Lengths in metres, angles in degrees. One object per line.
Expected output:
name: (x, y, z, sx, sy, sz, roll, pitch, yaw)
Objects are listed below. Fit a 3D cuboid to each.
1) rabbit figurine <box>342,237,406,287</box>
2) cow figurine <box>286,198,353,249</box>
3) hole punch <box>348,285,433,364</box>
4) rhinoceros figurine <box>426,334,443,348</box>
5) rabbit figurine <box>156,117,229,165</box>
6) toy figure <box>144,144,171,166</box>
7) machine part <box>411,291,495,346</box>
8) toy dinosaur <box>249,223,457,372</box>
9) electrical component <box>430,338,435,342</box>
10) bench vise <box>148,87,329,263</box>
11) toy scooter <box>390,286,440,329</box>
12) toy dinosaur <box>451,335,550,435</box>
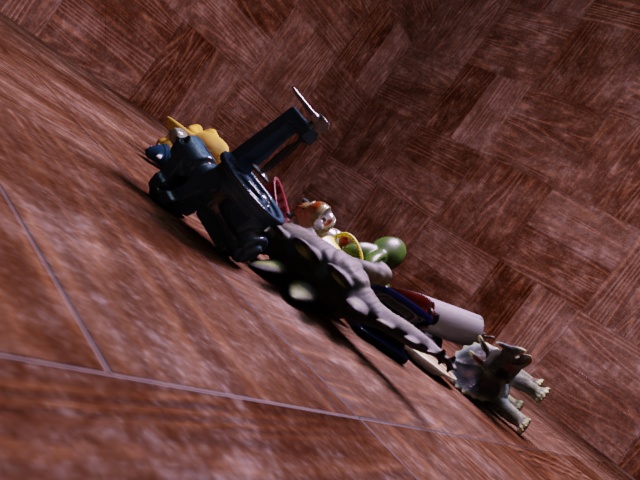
rabbit figurine: (0.098, 0.057, 1.080, 0.121, 0.170, 0.159, 37, 2, 36)
cow figurine: (-0.002, -0.003, 1.099, 0.127, 0.085, 0.194, 30, -35, 23)
hole punch: (0.109, 0.129, 0.890, 0.142, 0.092, 0.116, 32, 0, -14)
rhinoceros figurine: (0.205, 0.195, 1.243, 0.112, 0.073, 0.191, 48, -7, -35)
rabbit figurine: (-0.267, -0.203, 1.153, 0.162, 0.122, 0.173, 24, -7, -41)
toy figure: (-0.279, -0.148, 1.078, 0.064, 0.058, 0.154, -21, -42, 36)
machine part: (0.258, 0.170, 1.150, 0.243, 0.079, 0.079, 19, 5, -9)
toy dinosaur: (0.012, 0.056, 0.774, 0.472, 0.105, 0.198, 27, 4, 33)
electrical component: (0.192, 0.202, 1.106, 0.102, 0.045, 0.078, 36, 4, -11)
bench vise: (-0.099, -0.098, 0.710, 0.224, 0.240, 0.128, 57, 9, 32)
toy scooter: (0.167, 0.129, 0.994, 0.135, 0.075, 0.183, 11, -9, 37)
toy dinosaur: (0.368, 0.294, 1.147, 0.192, 0.131, 0.404, 38, -4, 16)
